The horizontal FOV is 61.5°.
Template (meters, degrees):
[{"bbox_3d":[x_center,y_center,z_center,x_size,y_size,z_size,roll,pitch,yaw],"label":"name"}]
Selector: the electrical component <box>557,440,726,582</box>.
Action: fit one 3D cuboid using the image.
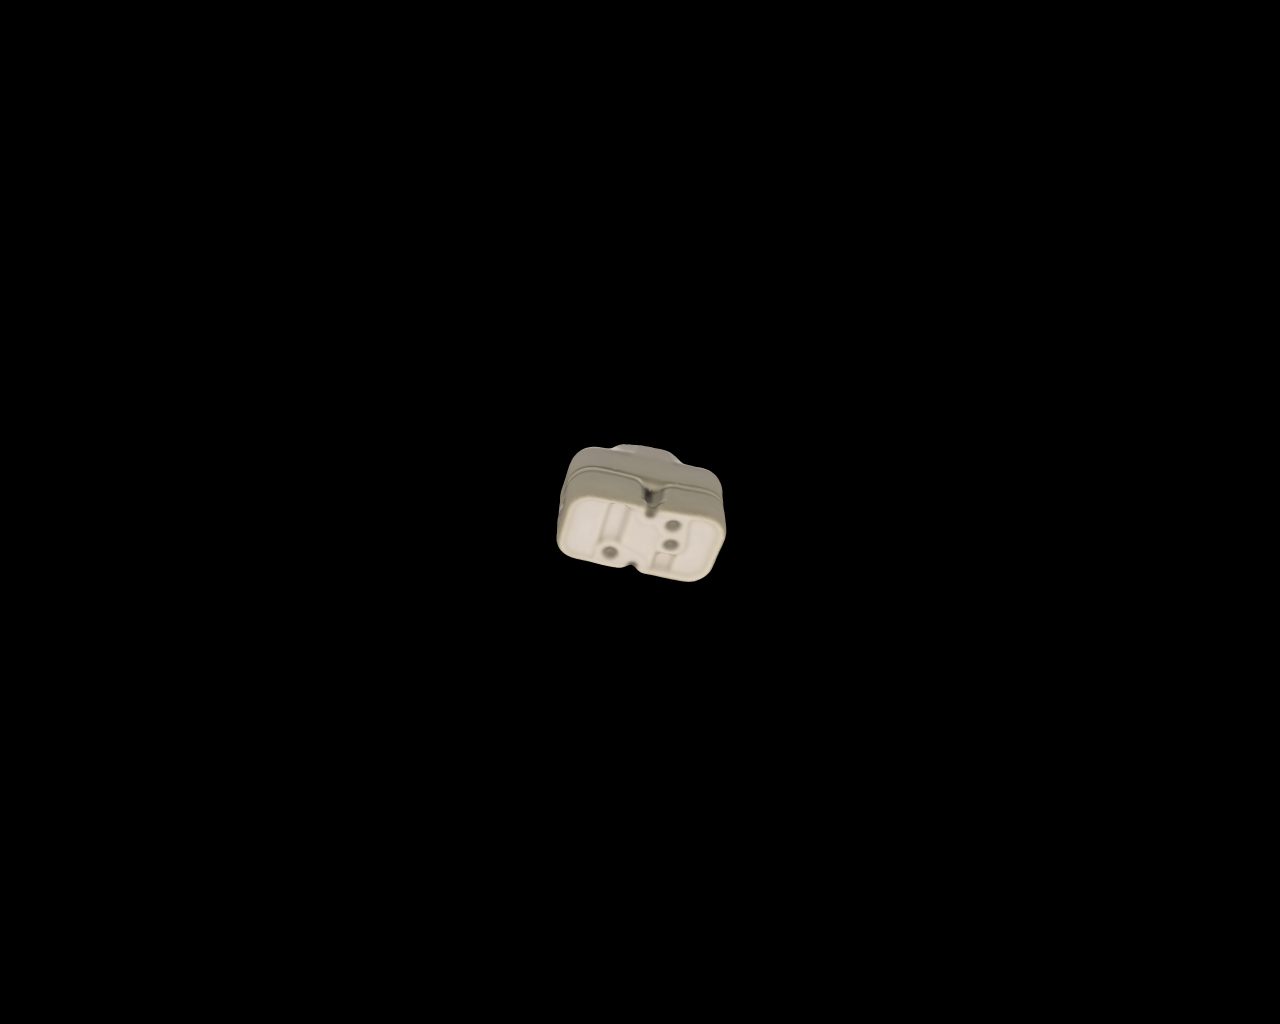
[{"bbox_3d":[0.001,-0.003,0.650,0.095,0.053,0.059,12,40,-10],"label":"electrical component"}]
